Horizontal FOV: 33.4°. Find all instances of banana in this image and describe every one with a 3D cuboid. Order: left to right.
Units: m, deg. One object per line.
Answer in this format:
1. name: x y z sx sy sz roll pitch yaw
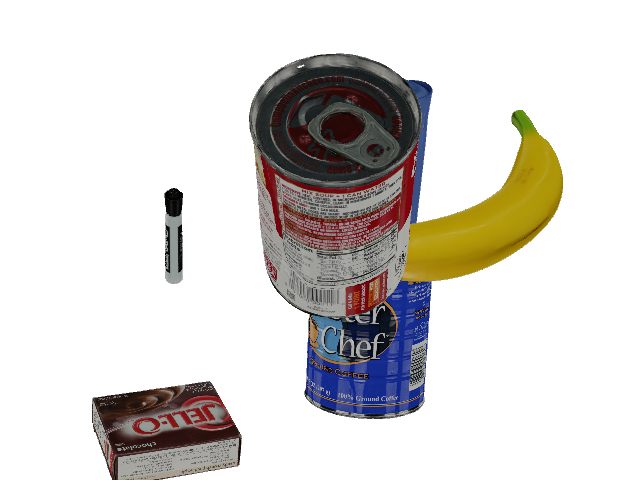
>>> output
1. banana: 0.101 -0.017 0.668 0.070 0.037 0.197 32 46 22

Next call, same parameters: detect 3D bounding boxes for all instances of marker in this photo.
1. marker: -0.153 -0.005 1.110 0.020 0.121 0.020 4 41 -4

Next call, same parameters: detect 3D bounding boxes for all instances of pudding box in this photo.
1. pudding box: -0.135 0.167 0.929 0.113 0.039 0.090 -7 26 -21

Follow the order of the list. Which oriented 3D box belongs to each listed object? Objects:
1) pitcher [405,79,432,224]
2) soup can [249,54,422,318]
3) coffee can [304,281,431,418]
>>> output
1. pitcher: 0.033 -0.039 1.062 0.149 0.243 0.145 -5 22 -16
2. soup can: 0.007 -0.019 0.457 0.068 0.068 0.102 0 -35 1
3. coffee can: 0.040 0.064 0.888 0.103 0.140 0.103 2 13 -1
